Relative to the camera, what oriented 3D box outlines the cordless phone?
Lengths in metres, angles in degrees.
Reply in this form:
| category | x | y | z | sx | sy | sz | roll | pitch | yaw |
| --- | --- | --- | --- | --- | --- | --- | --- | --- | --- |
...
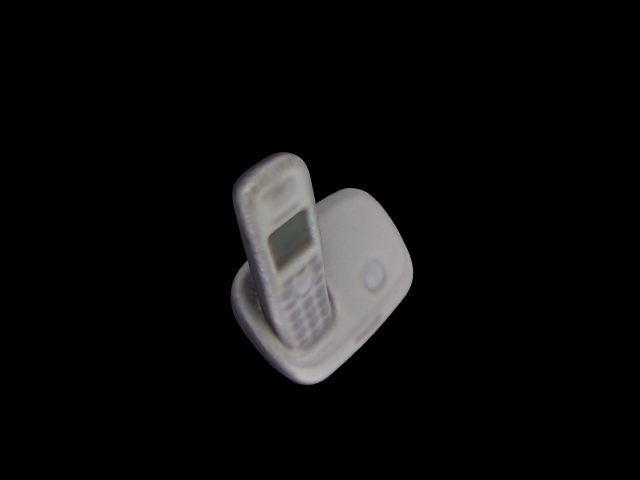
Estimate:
| category | x | y | z | sx | sy | sz | roll | pitch | yaw |
| --- | --- | --- | --- | --- | --- | --- | --- | --- | --- |
| cordless phone | 0.004 | 0.001 | 0.400 | 0.094 | 0.185 | 0.148 | 33 | 58 | 24 |
